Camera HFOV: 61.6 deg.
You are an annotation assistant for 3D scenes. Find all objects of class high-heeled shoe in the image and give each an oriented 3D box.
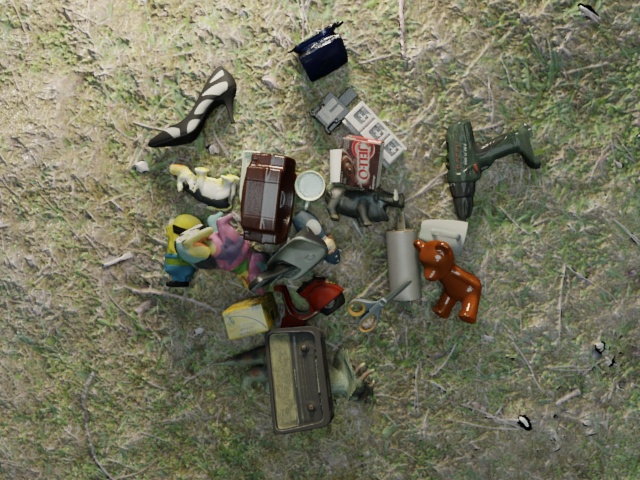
[{"bbox_3d":[-0.313,-0.317,1.289,0.249,0.086,0.145,-17,89,1],"label":"high-heeled shoe"}]

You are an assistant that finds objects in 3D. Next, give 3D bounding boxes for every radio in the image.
[{"bbox_3d":[-0.046,0.311,1.216,0.131,0.073,0.229,-9,79,7],"label":"radio"}]

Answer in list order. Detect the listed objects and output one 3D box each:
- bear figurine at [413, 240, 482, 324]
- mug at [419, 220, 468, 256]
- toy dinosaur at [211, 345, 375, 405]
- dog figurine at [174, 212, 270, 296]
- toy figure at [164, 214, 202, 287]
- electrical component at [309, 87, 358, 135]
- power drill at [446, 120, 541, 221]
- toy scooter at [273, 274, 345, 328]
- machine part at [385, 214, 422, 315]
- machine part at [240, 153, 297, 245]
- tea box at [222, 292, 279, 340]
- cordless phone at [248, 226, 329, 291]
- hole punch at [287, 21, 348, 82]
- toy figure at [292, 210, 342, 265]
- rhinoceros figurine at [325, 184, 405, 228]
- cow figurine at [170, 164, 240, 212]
[{"bbox_3d":[0.286,0.089,1.232,0.195,0.120,0.132,38,71,-33],"label":"bear figurine"},{"bbox_3d":[0.287,-0.010,1.262,0.107,0.109,0.080,11,96,15],"label":"mug"},{"bbox_3d":[-0.057,0.313,1.309,0.405,0.131,0.192,24,84,6],"label":"toy dinosaur"},{"bbox_3d":[-0.219,0.051,1.276,0.191,0.109,0.219,-37,109,-26],"label":"dog figurine"},{"bbox_3d":[-0.335,0.027,1.317,0.089,0.082,0.180,2,87,-15],"label":"toy figure"},{"bbox_3d":[0.040,-0.314,1.280,0.119,0.048,0.075,-40,92,8],"label":"electrical component"},{"bbox_3d":[0.399,-0.176,1.257,0.207,0.086,0.232,-13,91,12],"label":"power drill"},{"bbox_3d":[-0.038,0.144,1.311,0.184,0.075,0.135,-36,85,8],"label":"toy scooter"},{"bbox_3d":[0.200,0.059,1.285,0.079,0.079,0.243,-5,95,4],"label":"machine part"},{"bbox_3d":[-0.116,-0.095,1.230,0.087,0.201,0.200,8,96,5],"label":"machine part"},{"bbox_3d":[-0.160,0.176,1.272,0.098,0.169,0.068,-15,93,6],"label":"tea box"},{"bbox_3d":[-0.079,0.049,1.215,0.146,0.184,0.089,-41,82,32],"label":"cordless phone"},{"bbox_3d":[0.004,-0.431,1.243,0.142,0.116,0.092,-25,101,6],"label":"hole punch"},{"bbox_3d":[-0.004,-0.003,1.302,0.064,0.058,0.154,-42,91,9],"label":"toy figure"},{"bbox_3d":[0.106,-0.086,1.286,0.190,0.073,0.112,4,85,5],"label":"rhinoceros figurine"},{"bbox_3d":[-0.289,-0.129,1.310,0.167,0.068,0.098,15,101,3],"label":"cow figurine"}]
